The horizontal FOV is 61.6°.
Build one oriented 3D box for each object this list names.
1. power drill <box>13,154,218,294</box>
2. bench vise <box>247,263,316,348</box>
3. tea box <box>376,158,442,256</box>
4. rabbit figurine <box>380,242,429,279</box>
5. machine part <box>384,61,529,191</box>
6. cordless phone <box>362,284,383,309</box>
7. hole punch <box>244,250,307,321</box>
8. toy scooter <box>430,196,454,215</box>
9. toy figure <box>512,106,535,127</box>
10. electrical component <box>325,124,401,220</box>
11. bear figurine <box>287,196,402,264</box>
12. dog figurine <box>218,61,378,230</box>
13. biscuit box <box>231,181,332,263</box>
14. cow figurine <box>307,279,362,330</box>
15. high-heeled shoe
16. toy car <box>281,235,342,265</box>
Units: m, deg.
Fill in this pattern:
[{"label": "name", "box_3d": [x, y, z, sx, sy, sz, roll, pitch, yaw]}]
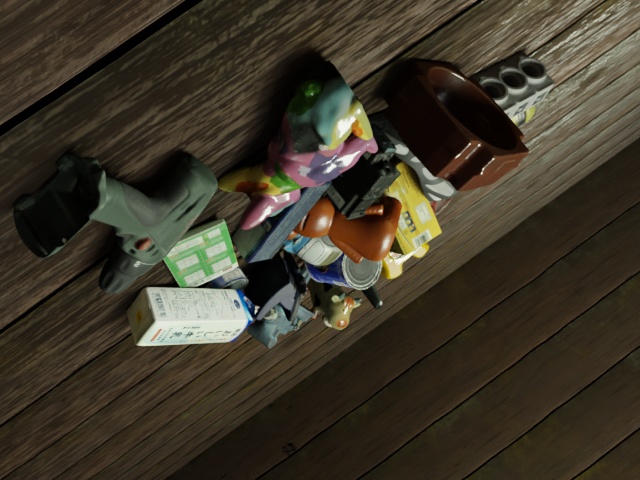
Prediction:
[{"label": "power drill", "box_3d": [-0.238, -0.013, 0.626, 0.232, 0.086, 0.207, -42, 157, 12]}, {"label": "bench vise", "box_3d": [-0.067, 0.129, 1.235, 0.240, 0.129, 0.223, -56, 153, -5]}, {"label": "tea box", "box_3d": [0.154, -0.066, 1.048, 0.098, 0.169, 0.068, -30, -164, -16]}, {"label": "rabbit figurine", "box_3d": [0.129, -0.018, 1.183, 0.122, 0.173, 0.162, -45, 118, 7]}, {"label": "machine part", "box_3d": [0.209, -0.176, 0.831, 0.201, 0.201, 0.087, -16, 157, -47]}, {"label": "cordless phone", "box_3d": [0.095, 0.074, 1.267, 0.089, 0.184, 0.146, -27, 160, -13]}, {"label": "hole punch", "box_3d": [-0.092, 0.092, 1.074, 0.092, 0.142, 0.115, 5, 123, -25]}, {"label": "toy scooter", "box_3d": [0.276, -0.106, 1.325, 0.184, 0.075, 0.135, -39, 163, -2]}, {"label": "toy figure", "box_3d": [0.354, -0.244, 1.100, 0.180, 0.089, 0.082, -36, 169, -7]}, {"label": "electrical component", "box_3d": [0.059, -0.115, 0.847, 0.058, 0.115, 0.134, -17, 155, -48]}, {"label": "bear figurine", "box_3d": [0.036, -0.033, 0.954, 0.132, 0.196, 0.120, -61, 168, -67]}, {"label": "dog figurine", "box_3d": [-0.040, -0.110, 0.702, 0.219, 0.108, 0.191, -35, 163, 5]}, {"label": "biscuit box", "box_3d": [-0.066, -0.047, 0.879, 0.063, 0.059, 0.202, -9, 148, -51]}, {"label": "cow figurine", "box_3d": [0.029, 0.141, 1.320, 0.085, 0.195, 0.127, 22, 119, -30]}, {"label": "high-heeled shoe", "box_3d": [0.157, -0.140, 0.948, 0.249, 0.086, 0.145, 17, 147, -21]}, {"label": "toy car", "box_3d": [-0.002, -0.003, 1.036, 0.109, 0.103, 0.161, -47, 161, 26]}]
